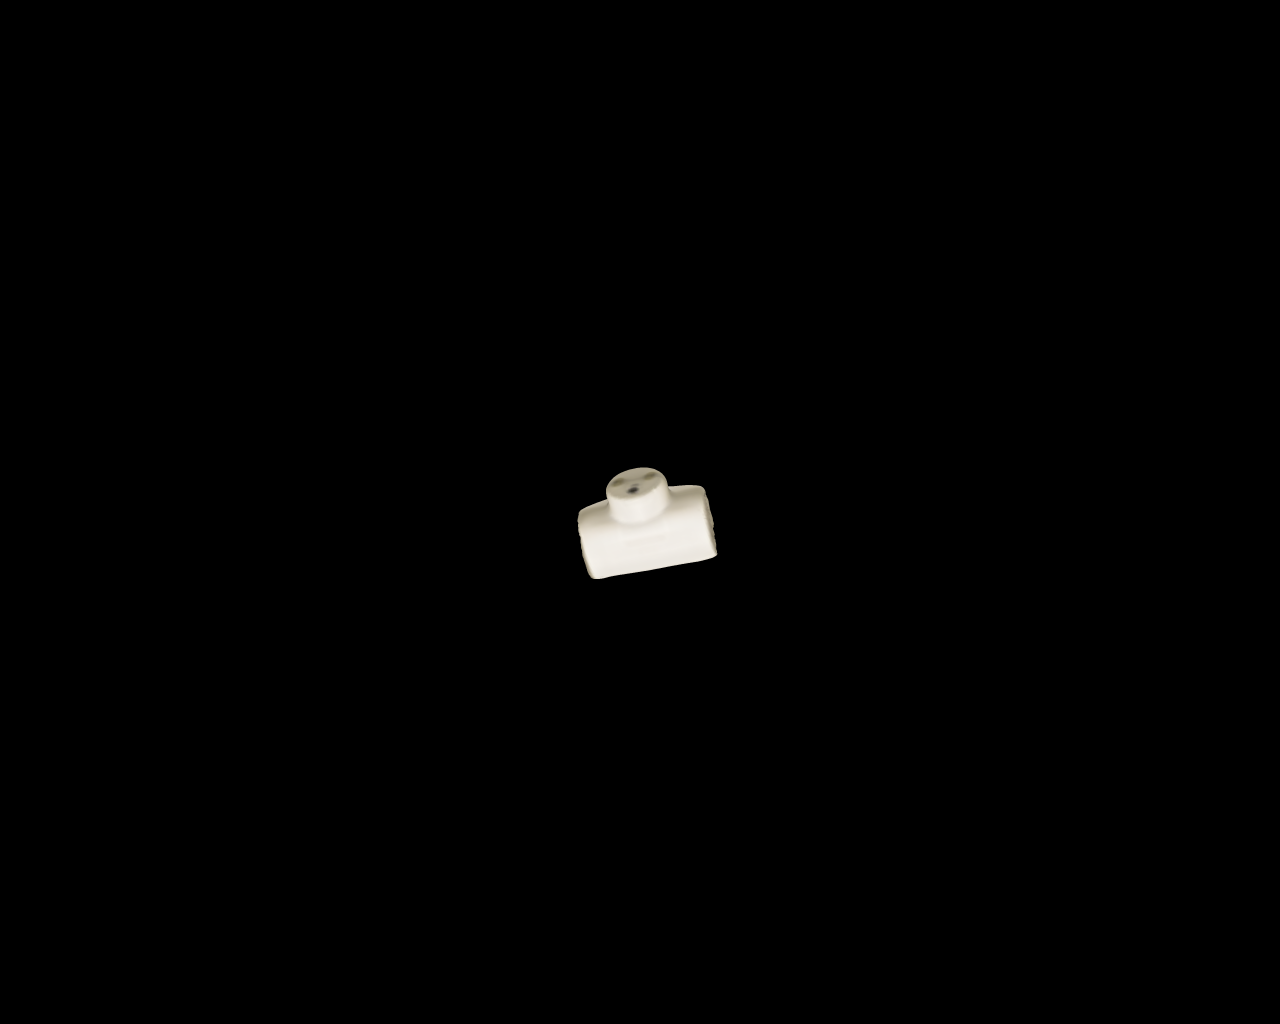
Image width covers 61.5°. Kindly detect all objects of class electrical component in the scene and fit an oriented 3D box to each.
[{"bbox_3d":[0.001,-0.003,0.650,0.077,0.079,0.043,-11,30,7],"label":"electrical component"}]
